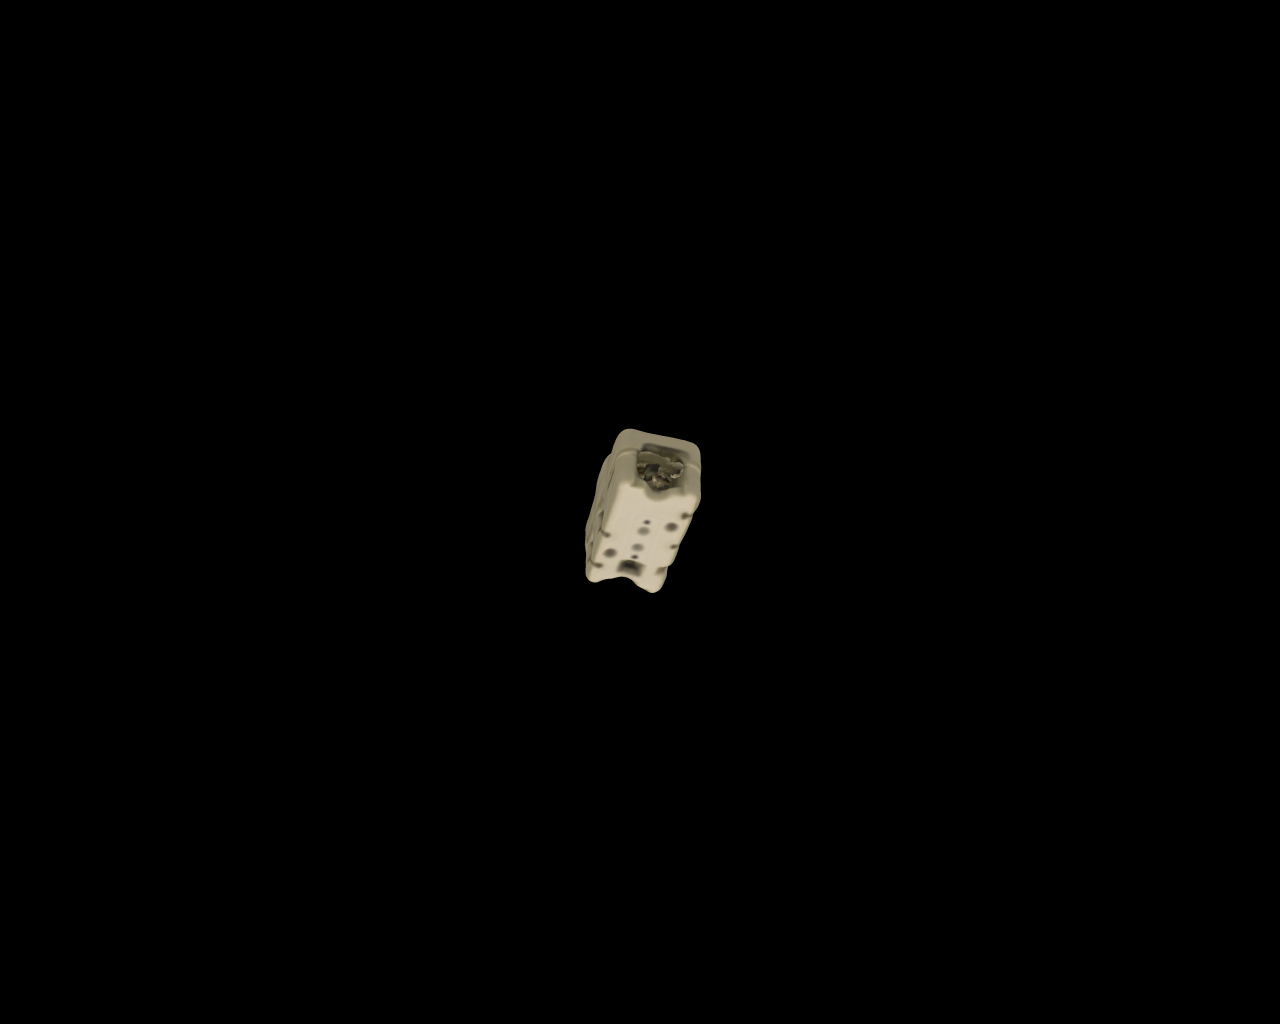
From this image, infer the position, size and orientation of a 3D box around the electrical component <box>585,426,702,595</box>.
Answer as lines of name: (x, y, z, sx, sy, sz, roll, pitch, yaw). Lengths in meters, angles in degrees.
electrical component: (0.001, -0.003, 0.650, 0.050, 0.056, 0.089, 11, -47, -11)
